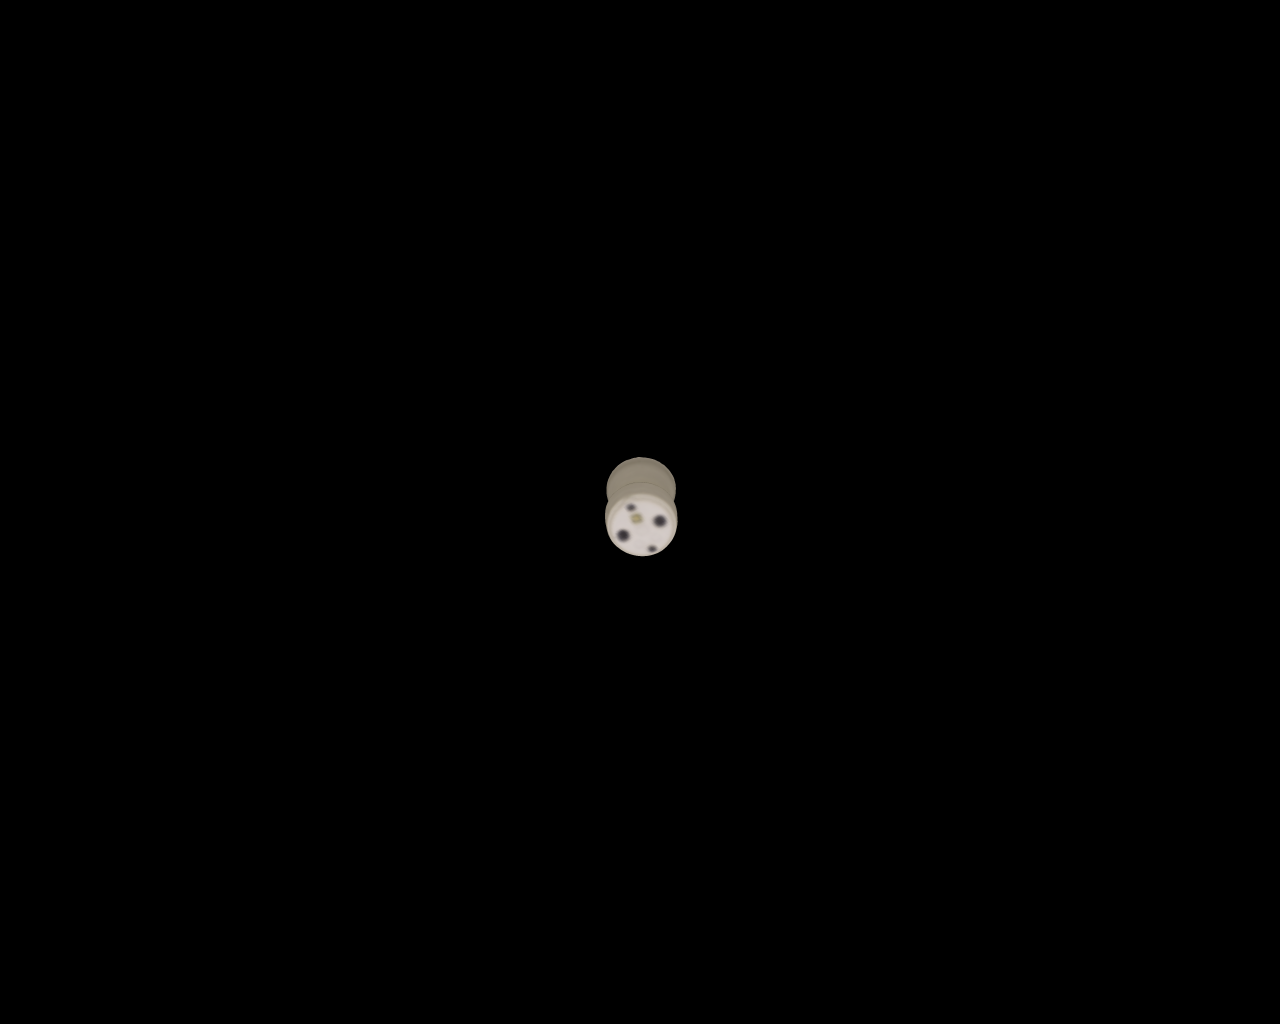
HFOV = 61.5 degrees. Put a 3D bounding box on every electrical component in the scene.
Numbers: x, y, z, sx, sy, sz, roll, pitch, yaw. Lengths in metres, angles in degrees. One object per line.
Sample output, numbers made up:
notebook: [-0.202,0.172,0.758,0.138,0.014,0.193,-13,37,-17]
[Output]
electrical component: [0.001,-0.003,0.650,0.045,0.044,0.055,0,27,0]
